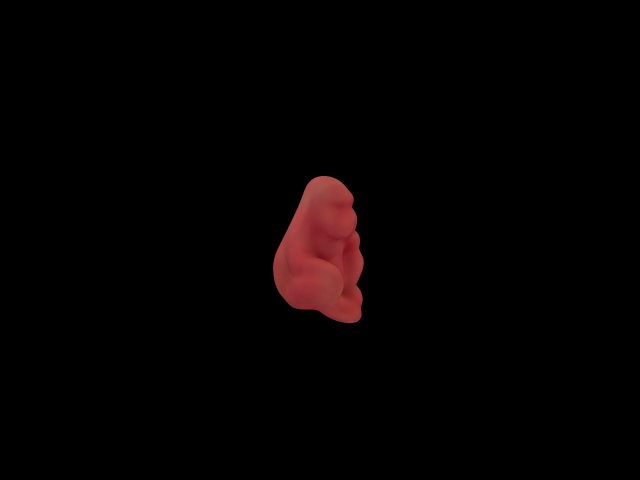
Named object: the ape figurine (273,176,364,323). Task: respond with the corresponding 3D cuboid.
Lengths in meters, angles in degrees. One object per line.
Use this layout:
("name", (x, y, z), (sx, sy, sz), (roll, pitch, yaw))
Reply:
("ape figurine", (0.004, 0.001, 0.400), (0.075, 0.092, 0.078), (16, 27, 34))
